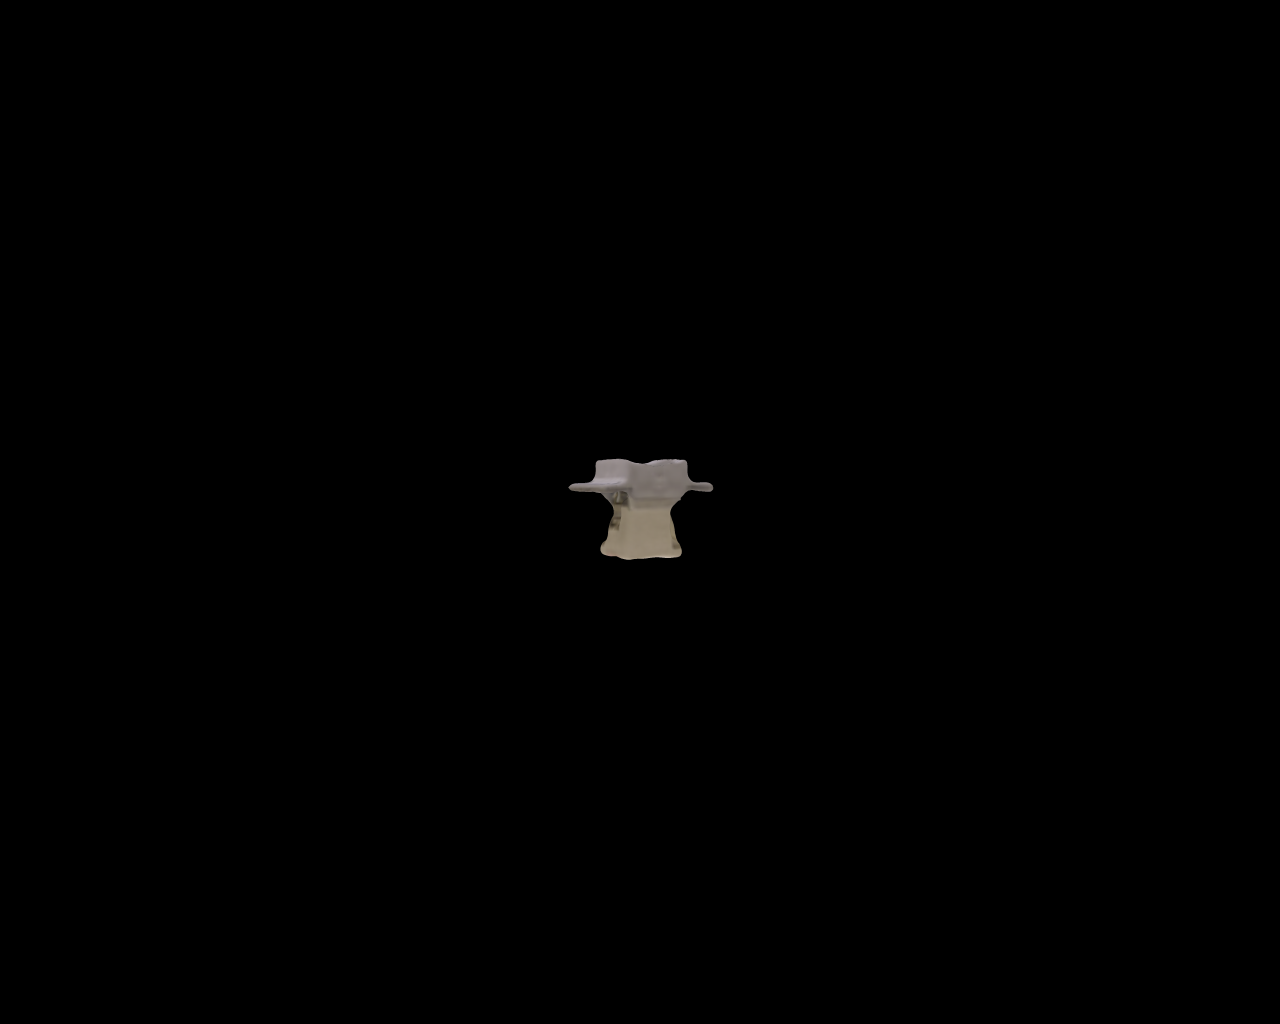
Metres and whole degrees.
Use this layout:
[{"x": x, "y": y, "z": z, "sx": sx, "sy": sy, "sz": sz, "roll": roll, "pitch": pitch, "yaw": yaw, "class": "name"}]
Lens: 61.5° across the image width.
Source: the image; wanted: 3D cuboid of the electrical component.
[{"x": 0.001, "y": -0.003, "z": 0.650, "sx": 0.081, "sy": 0.063, "sz": 0.042, "roll": -2, "pitch": 4, "yaw": -31, "class": "electrical component"}]
